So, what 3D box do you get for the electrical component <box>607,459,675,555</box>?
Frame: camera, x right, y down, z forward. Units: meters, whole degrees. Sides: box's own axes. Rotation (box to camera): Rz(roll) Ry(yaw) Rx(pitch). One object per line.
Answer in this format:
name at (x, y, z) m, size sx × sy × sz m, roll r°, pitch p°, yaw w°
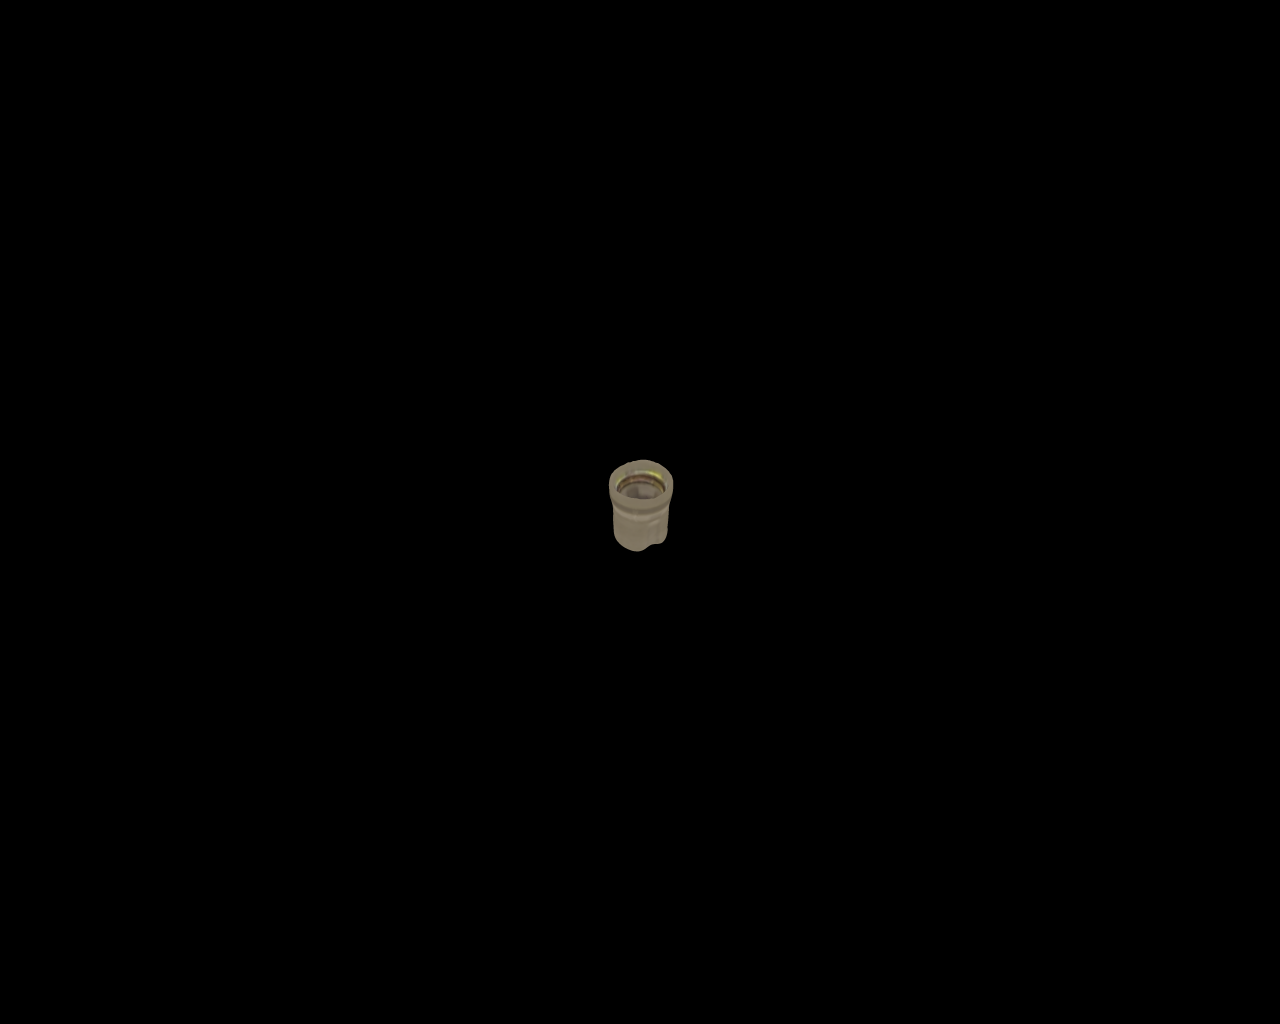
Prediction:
electrical component at (0.001, -0.003, 0.650) m, size 0.040 × 0.046 × 0.040 m, roll 0°, pitch 40°, yaw 0°
